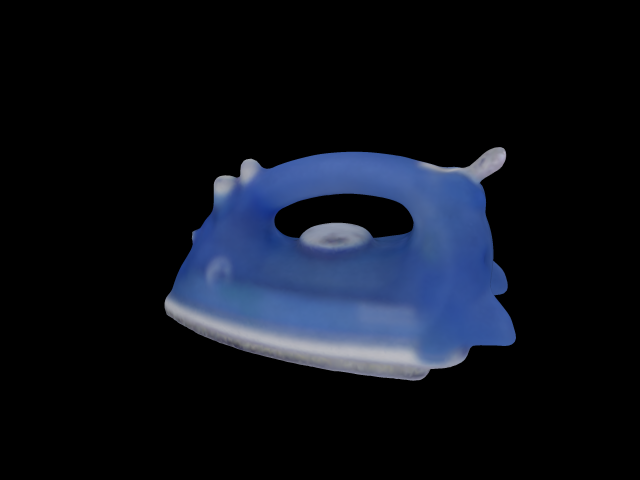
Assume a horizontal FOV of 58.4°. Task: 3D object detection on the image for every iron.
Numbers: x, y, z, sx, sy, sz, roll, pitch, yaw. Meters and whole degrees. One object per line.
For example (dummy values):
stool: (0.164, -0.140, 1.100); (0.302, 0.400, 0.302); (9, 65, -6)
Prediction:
iron: (0.004, 0.001, 0.400); (0.257, 0.141, 0.119); (4, 19, 12)
